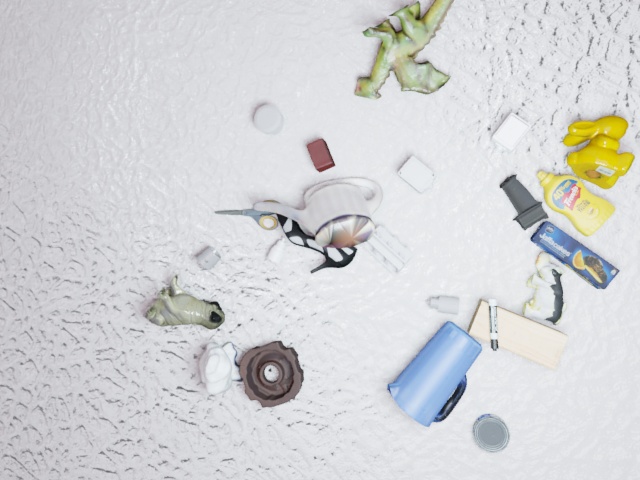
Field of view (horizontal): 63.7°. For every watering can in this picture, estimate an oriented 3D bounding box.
[{"bbox_3d":[0.004,-0.068,1.344,0.348,0.101,0.230,-14,44,-2],"label":"watering can"}]

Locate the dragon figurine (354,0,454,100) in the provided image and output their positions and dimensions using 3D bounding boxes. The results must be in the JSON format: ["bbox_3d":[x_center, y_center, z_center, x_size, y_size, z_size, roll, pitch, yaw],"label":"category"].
[{"bbox_3d":[0.265,-0.512,1.388,0.408,0.123,0.241,-25,97,12],"label":"dragon figurine"}]

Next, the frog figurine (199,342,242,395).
[{"bbox_3d":[-0.283,0.347,1.382,0.122,0.159,0.138,0,86,15],"label":"frog figurine"}]
